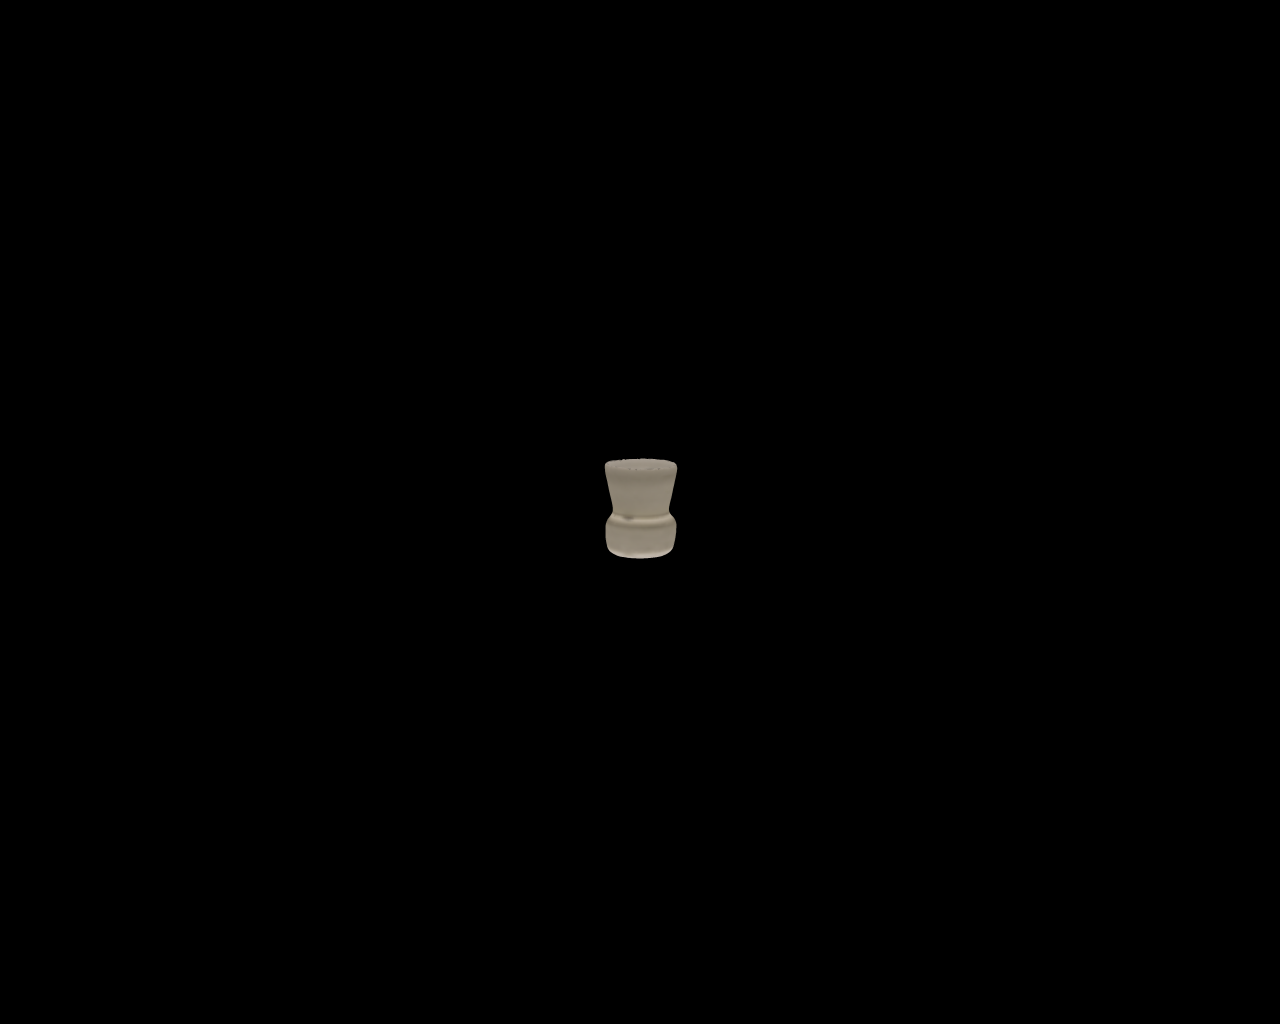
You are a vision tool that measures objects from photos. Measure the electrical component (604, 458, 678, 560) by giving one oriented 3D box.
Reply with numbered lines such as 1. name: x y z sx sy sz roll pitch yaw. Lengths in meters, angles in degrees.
1. electrical component: 0.001 -0.003 0.650 0.045 0.055 0.045 0 11 0
